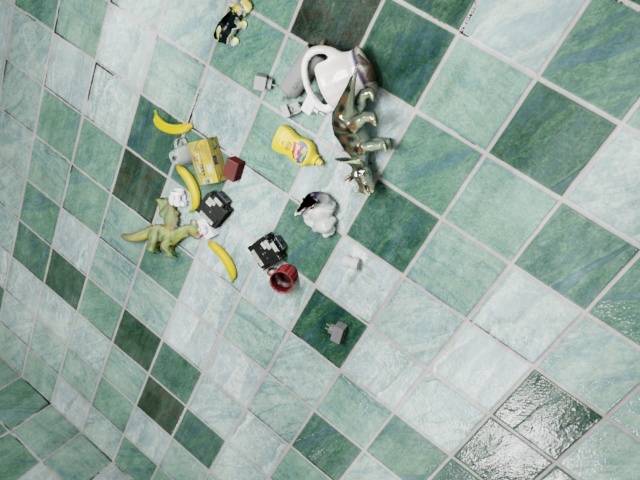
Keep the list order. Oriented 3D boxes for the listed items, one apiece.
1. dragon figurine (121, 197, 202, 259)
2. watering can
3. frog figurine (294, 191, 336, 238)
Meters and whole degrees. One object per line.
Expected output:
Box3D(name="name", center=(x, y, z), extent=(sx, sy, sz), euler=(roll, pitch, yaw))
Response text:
Box3D(name="dragon figurine", center=(-0.659, -0.060, 2.146), extent=(0.412, 0.122, 0.242), euler=(17, 96, 19))
Box3D(name="watering can", center=(0.081, -0.458, 1.622), extent=(0.223, 0.106, 0.342), euler=(-17, 117, 24))
Box3D(name="frog figurine", center=(0.005, -0.090, 1.794), extent=(0.136, 0.126, 0.157), euler=(-38, 124, 23))
